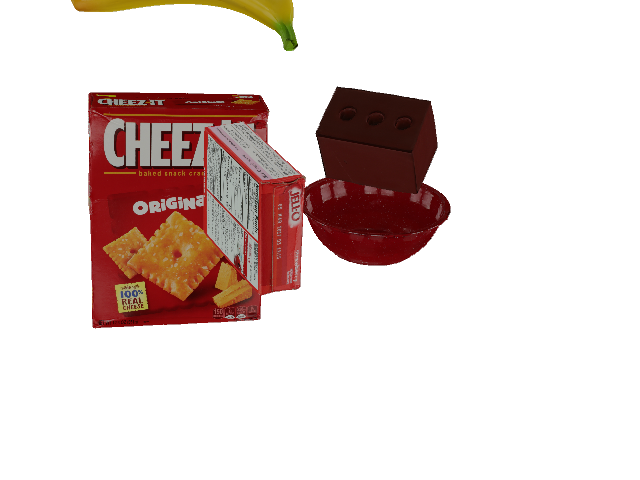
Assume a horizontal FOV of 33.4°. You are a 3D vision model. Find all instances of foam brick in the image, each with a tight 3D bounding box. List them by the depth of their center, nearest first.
[{"bbox_3d":[0.043,-0.076,0.810,0.078,0.053,0.051,11,-35,18],"label":"foam brick"}]

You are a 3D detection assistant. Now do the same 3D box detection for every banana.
[{"bbox_3d":[-0.102,-0.199,0.859,0.198,0.069,0.037,12,-41,16],"label":"banana"}]

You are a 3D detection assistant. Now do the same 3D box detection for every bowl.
[{"bbox_3d":[0.055,-0.017,1.139,0.162,0.055,0.162,2,26,-1],"label":"bowl"}]

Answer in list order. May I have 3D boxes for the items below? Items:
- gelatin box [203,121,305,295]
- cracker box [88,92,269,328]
[{"bbox_3d":[-0.040,-0.020,0.631,0.030,0.073,0.089,-12,32,-26],"label":"gelatin box"},{"bbox_3d":[-0.135,-0.027,1.006,0.164,0.214,0.072,-1,20,-12],"label":"cracker box"}]
